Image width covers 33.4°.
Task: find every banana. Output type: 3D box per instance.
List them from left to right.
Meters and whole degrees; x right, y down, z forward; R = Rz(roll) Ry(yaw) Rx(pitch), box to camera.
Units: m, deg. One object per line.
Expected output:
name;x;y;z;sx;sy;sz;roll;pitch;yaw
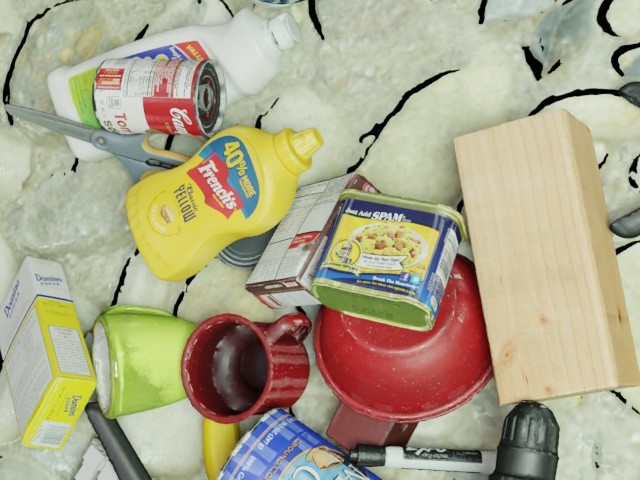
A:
banana;-0.060;0.226;0.950;0.069;0.037;0.198;-36;70;-4

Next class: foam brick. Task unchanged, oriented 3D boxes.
foam brick;0.051;0.142;0.888;0.051;0.052;0.078;32;100;27

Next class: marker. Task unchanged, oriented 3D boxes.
marker;0.083;0.175;0.850;0.121;0.020;0.020;5;86;-6

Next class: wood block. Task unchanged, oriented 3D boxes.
wood block;0.174;0.016;0.815;0.090;0.090;0.206;-14;78;26

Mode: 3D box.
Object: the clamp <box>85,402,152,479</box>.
clamp;-0.163;0.267;0.969;0.210;0.036;0.164;30;94;12

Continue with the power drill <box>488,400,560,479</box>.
power drill;0.202;0.217;0.745;0.187;0.057;0.184;11;80;-3

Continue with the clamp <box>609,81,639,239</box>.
clamp;0.297;-0.068;0.789;0.172;0.039;0.120;-6;86;21

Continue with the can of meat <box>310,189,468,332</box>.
can of meat;0.051;0.016;0.814;0.102;0.057;0.084;11;64;22

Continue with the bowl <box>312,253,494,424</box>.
bowl;0.066;0.061;0.851;0.162;0.055;0.162;-7;57;11

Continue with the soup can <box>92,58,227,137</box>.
soup can;-0.143;-0.128;0.950;0.102;0.068;0.068;4;86;16

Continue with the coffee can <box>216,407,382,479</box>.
coffee can;-0.005;0.217;0.869;0.140;0.102;0.103;33;100;17

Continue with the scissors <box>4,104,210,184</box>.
scissors;-0.198;-0.077;1.014;0.202;0.016;0.096;5;116;5

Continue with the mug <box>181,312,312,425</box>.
mug;-0.053;0.104;0.931;0.117;0.081;0.093;-46;66;16

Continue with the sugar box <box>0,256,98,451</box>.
sugar box;-0.265;0.106;1.022;0.093;0.048;0.176;-57;37;25

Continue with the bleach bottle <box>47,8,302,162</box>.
bleach bottle;-0.135;-0.161;1.013;0.251;0.068;0.102;-20;88;23

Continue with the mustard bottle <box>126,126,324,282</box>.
mustard bottle;-0.078;-0.044;0.935;0.192;0.058;0.096;-29;70;22

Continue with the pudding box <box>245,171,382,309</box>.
pudding box;-0.006;0.001;0.898;0.090;0.039;0.113;-12;44;57

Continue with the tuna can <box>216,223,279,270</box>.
tuna can;-0.060;-0.014;0.975;0.086;0.033;0.086;-3;83;28
